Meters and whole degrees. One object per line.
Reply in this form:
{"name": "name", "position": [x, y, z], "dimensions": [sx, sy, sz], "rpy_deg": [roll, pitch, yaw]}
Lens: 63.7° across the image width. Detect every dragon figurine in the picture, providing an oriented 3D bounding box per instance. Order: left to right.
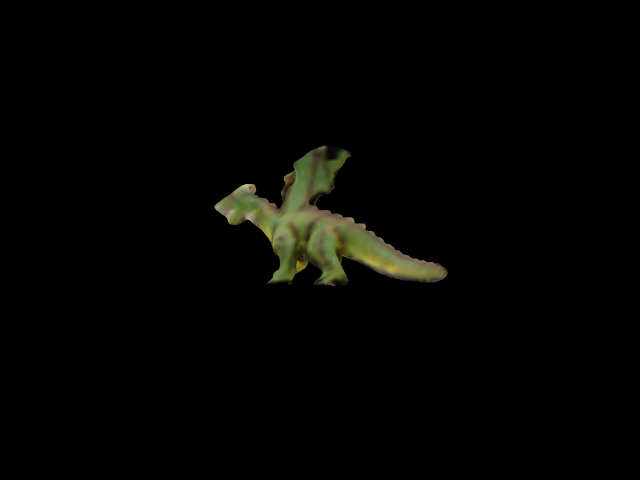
{"name": "dragon figurine", "position": [0.003, -0.043, 0.850], "dimensions": [0.409, 0.245, 0.121], "rpy_deg": [-4, -10, 24]}
